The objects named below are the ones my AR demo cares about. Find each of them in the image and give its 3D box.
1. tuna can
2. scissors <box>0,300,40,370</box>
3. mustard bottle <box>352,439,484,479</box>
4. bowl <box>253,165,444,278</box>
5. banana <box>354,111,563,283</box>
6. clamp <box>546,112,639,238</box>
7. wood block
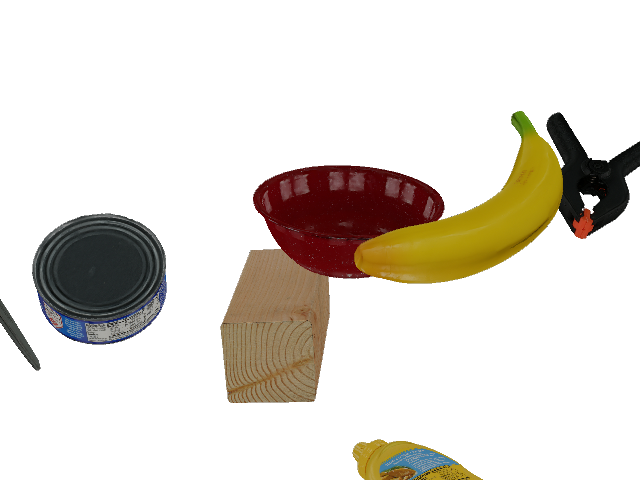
[{"bbox_3d":[-0.145,0.025,0.705,0.086,0.086,0.034,0,-37,-5],"label":"tuna can"},{"bbox_3d":[-0.336,0.033,1.082,0.016,0.201,0.096,-26,26,22],"label":"scissors"},{"bbox_3d":[0.097,0.230,0.970,0.096,0.058,0.192,-14,25,-36],"label":"mustard bottle"},{"bbox_3d":[0.023,-0.011,0.908,0.162,0.055,0.162,1,24,-1],"label":"bowl"},{"bbox_3d":[0.102,-0.016,0.668,0.070,0.037,0.197,32,46,22],"label":"banana"},{"bbox_3d":[0.281,-0.074,1.133,0.120,0.039,0.171,18,46,20],"label":"clamp"},{"bbox_3d":[-0.042,0.085,1.138,0.091,0.090,0.206,-2,20,5],"label":"wood block"}]
